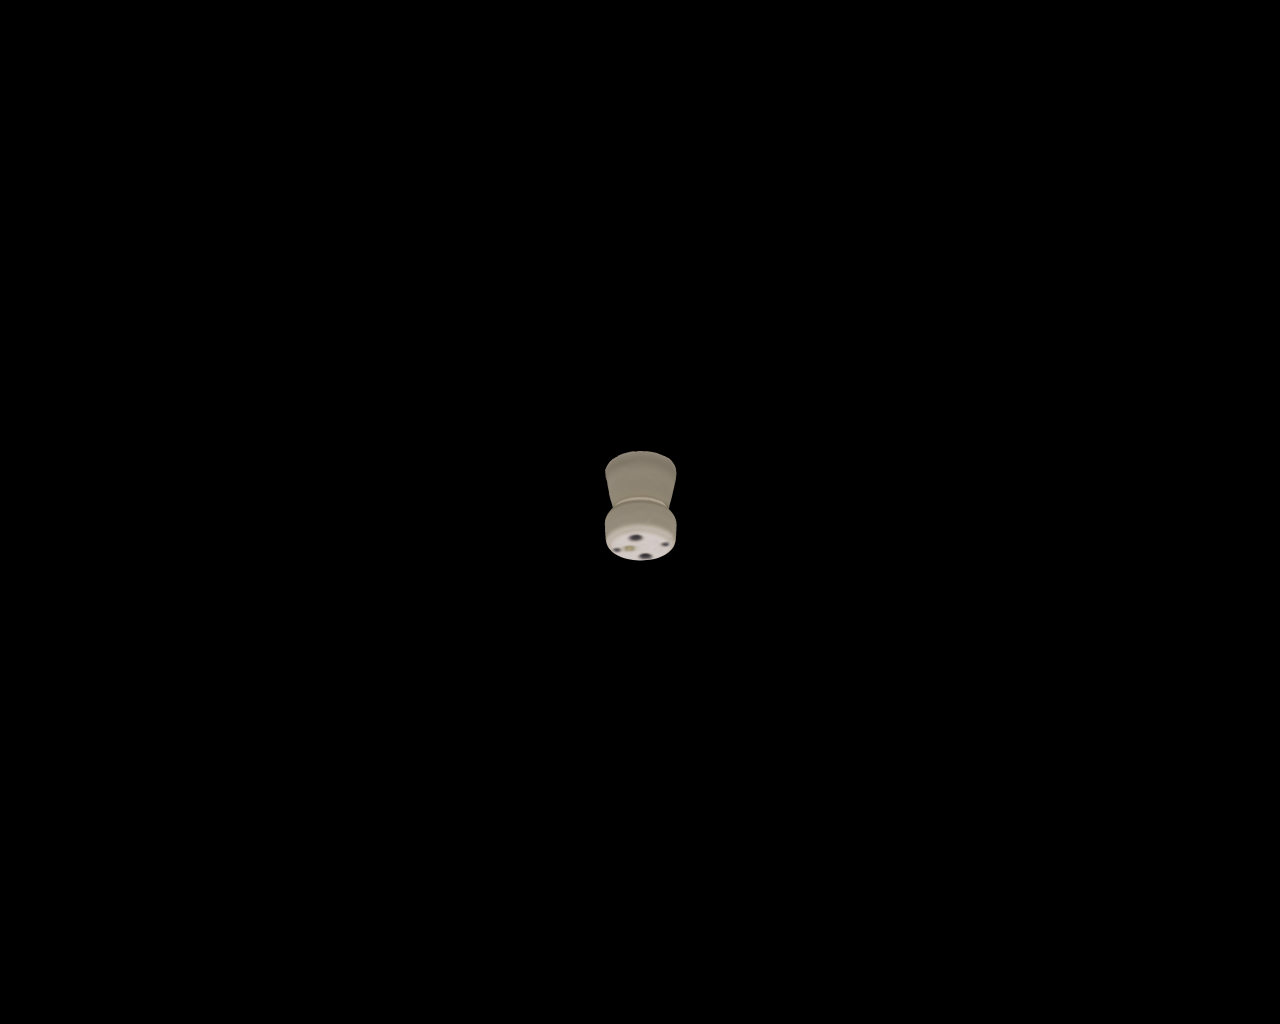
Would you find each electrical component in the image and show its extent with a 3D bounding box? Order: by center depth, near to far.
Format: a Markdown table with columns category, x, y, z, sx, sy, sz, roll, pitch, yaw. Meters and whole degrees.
| category | x | y | z | sx | sy | sz | roll | pitch | yaw |
| --- | --- | --- | --- | --- | --- | --- | --- | --- | --- |
| electrical component | 0.001 | -0.003 | 0.650 | 0.045 | 0.055 | 0.044 | 0 | -30 | 0 |
